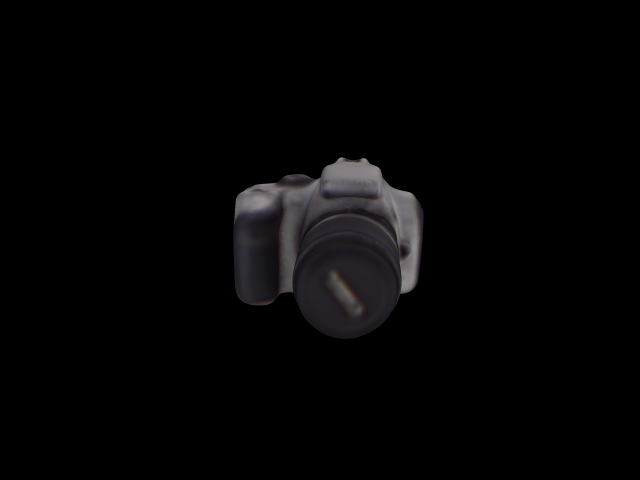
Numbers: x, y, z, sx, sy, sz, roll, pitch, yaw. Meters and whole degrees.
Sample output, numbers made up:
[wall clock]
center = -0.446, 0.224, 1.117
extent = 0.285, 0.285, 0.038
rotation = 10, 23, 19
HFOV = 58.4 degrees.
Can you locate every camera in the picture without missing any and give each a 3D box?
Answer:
[camera]
center = 0.004, 0.001, 0.400
extent = 0.143, 0.101, 0.137
rotation = 1, 19, 4
